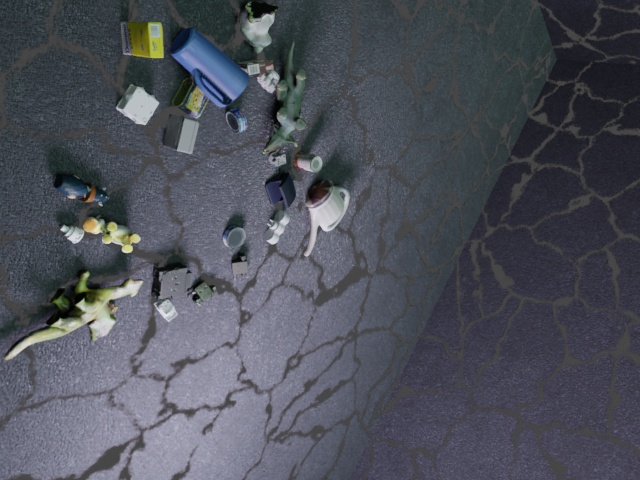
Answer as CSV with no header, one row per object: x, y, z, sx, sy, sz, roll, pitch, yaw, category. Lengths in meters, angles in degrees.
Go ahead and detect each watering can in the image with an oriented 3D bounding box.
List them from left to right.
0.007,-0.111,2.215,0.352,0.105,0.220,-52,135,-18,watering can

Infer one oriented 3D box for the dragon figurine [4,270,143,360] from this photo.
-0.730,0.248,1.596,0.414,0.124,0.238,-44,142,-13,dragon figurine

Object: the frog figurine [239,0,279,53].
-0.213,-0.730,1.761,0.140,0.123,0.156,-56,174,-25,frog figurine
